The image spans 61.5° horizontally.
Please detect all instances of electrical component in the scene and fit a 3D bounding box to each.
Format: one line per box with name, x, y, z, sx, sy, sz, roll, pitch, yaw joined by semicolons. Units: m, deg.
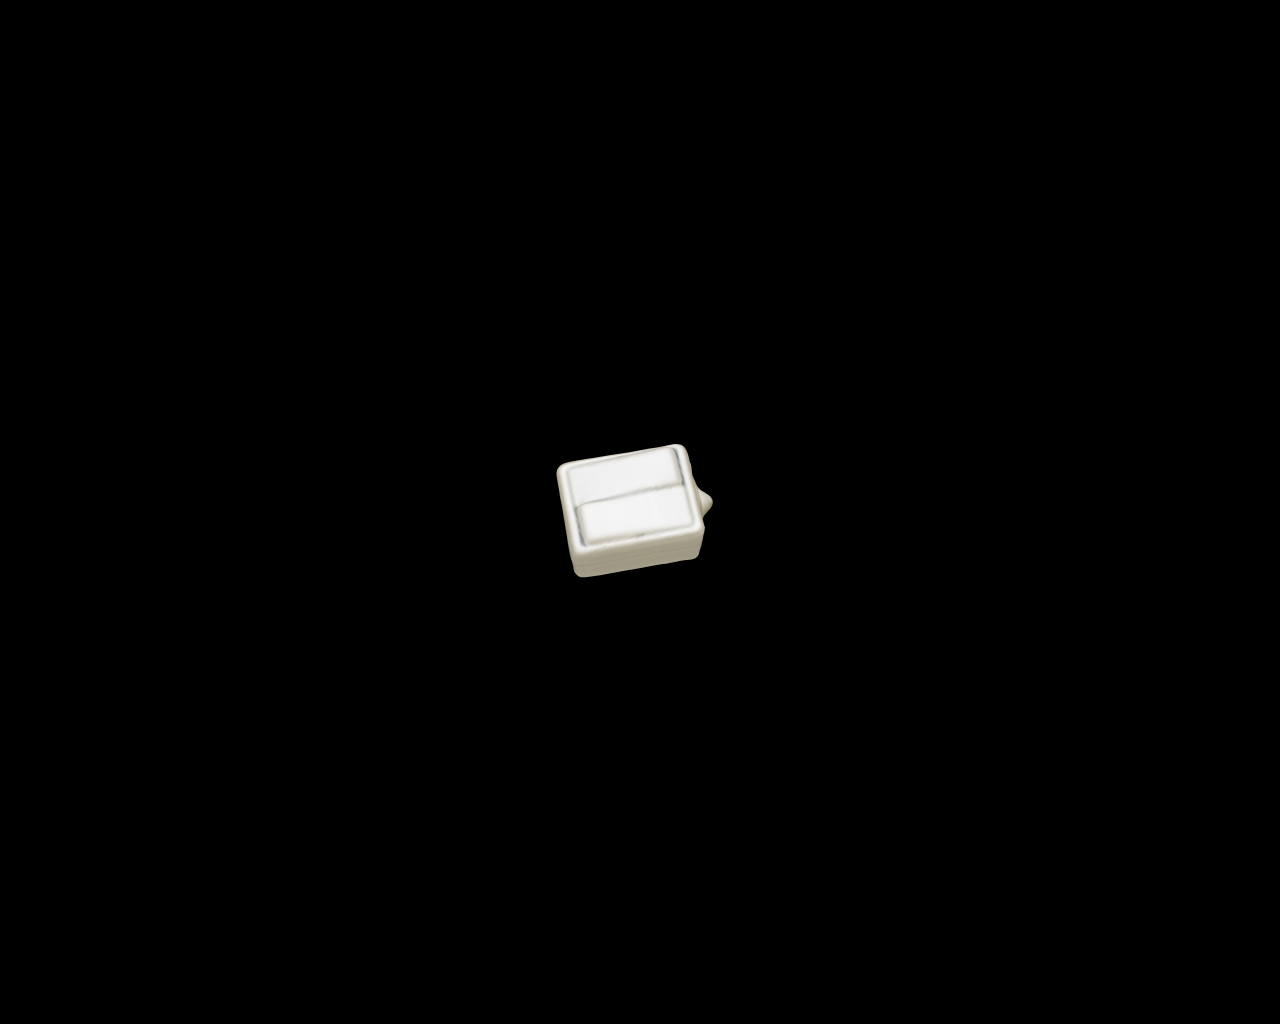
electrical component;0.001;-0.003;0.650;0.096;0.062;0.061;-10;-19;-3
